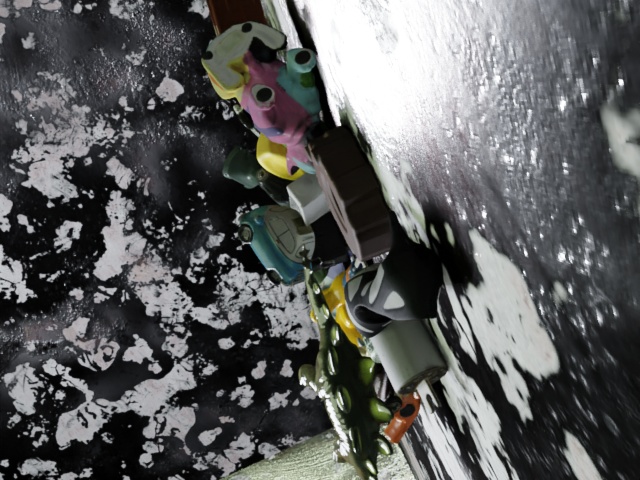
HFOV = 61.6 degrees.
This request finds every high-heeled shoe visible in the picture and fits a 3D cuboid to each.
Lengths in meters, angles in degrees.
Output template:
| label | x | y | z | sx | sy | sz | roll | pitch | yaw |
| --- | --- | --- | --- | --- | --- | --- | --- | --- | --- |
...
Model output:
| label | x | y | z | sx | sy | sz | roll | pitch | yaw |
| --- | --- | --- | --- | --- | --- | --- | --- | --- | --- |
| high-heeled shoe | 0.081 | 0.082 | 0.586 | 0.248 | 0.086 | 0.145 | 91 | 171 | -48 |

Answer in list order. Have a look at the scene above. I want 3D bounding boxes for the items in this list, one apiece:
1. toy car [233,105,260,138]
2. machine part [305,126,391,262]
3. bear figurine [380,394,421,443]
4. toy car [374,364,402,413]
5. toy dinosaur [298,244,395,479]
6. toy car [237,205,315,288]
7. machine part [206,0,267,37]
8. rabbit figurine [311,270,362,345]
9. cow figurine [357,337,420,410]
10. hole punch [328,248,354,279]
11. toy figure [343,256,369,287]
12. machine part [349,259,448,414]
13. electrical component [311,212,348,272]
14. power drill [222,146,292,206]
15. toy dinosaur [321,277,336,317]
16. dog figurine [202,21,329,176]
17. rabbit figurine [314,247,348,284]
| label | x | y | z | sx | sy | sz | roll | pitch | yaw |
| --- | --- | --- | --- | --- | --- | --- | --- | --- | --- |
| toy car | -0.091 | -0.222 | 1.098 | 0.201 | 0.073 | 0.056 | 46 | -165 | -25 |
| machine part | 0.040 | -0.057 | 0.708 | 0.179 | 0.056 | 0.179 | 157 | 88 | -87 |
| bear figurine | 0.139 | 0.329 | 1.203 | 0.120 | 0.132 | 0.196 | 36 | -173 | -31 |
| toy car | 0.111 | 0.213 | 0.927 | 0.089 | 0.053 | 0.201 | 46 | 138 | 49 |
| toy dinosaur | 0.042 | 0.238 | 0.905 | 0.471 | 0.105 | 0.198 | 66 | 161 | 8 |
| toy car | -0.063 | -0.003 | 0.939 | 0.109 | 0.103 | 0.162 | -11 | -116 | -51 |
| machine part | -0.139 | -0.368 | 0.933 | 0.201 | 0.087 | 0.201 | 101 | 153 | -86 |
| rabbit figurine | 0.060 | 0.148 | 1.207 | 0.122 | 0.162 | 0.173 | -80 | -14 | -74 |
| cow figurine | 0.134 | 0.252 | 1.079 | 0.195 | 0.085 | 0.127 | 161 | 87 | -83 |
| hole punch | 0.030 | 0.037 | 1.253 | 0.116 | 0.092 | 0.142 | -122 | 12 | -45 |
| toy figure | 0.074 | 0.070 | 1.035 | 0.064 | 0.058 | 0.154 | 60 | 171 | 11 |
| machine part | 0.102 | 0.118 | 0.737 | 0.079 | 0.079 | 0.243 | 72 | 175 | -59 |
| electrical component | -0.002 | -0.003 | 1.034 | 0.058 | 0.134 | 0.115 | 79 | 169 | -76 |
| power drill | -0.102 | -0.123 | 1.079 | 0.208 | 0.086 | 0.232 | 22 | 179 | 37 |
| toy dinosaur | 0.023 | 0.085 | 1.514 | 0.192 | 0.131 | 0.404 | -155 | 47 | -84 |
| dog figurine | -0.057 | -0.185 | 0.777 | 0.192 | 0.108 | 0.219 | 37 | 169 | 23 |
| rabbit figurine | -0.041 | -0.011 | 1.132 | 0.170 | 0.121 | 0.159 | 38 | -176 | -12 |
